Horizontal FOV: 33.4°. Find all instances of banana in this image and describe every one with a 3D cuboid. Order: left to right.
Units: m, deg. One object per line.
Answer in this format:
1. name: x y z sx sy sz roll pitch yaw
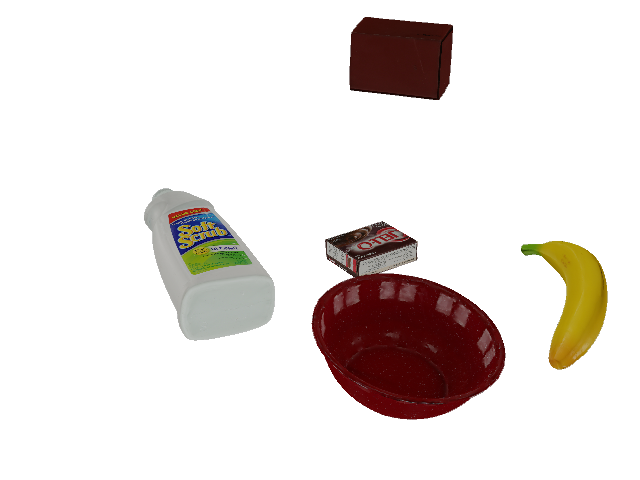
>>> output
1. banana: 0.238 0.052 1.008 0.070 0.037 0.197 -28 25 17

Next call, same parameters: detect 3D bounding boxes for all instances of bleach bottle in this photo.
1. bleach bottle: -0.137 0.010 1.132 0.102 0.068 0.251 -9 30 -23

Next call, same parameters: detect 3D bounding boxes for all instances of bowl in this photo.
1. bowl: 0.069 0.097 0.887 0.162 0.055 0.162 7 34 -5

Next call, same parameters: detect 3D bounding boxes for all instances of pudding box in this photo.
1. pudding box: 0.077 0.014 1.619 0.113 0.039 0.090 -20 30 -27

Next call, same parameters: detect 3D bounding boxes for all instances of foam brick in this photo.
1. foam brick: 0.067 -0.152 0.888 0.078 0.051 0.053 9 28 15
